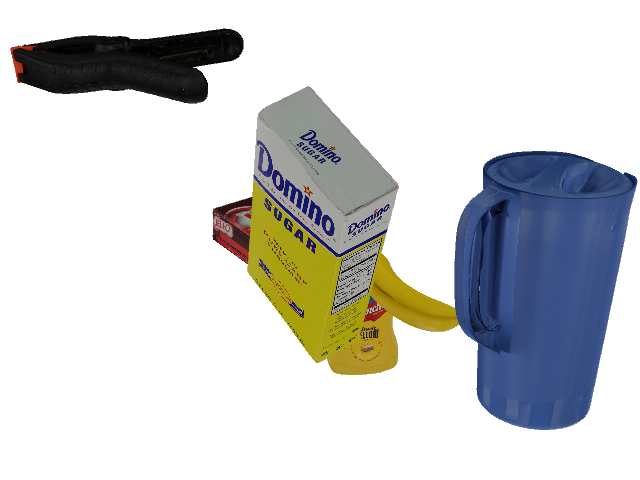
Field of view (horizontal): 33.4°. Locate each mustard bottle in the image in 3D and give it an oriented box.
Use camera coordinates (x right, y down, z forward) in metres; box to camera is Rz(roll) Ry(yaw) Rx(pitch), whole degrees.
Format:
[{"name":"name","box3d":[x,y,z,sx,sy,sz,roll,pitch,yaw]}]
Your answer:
[{"name":"mustard bottle","box3d":[0.058,0.086,1.441,0.096,0.192,0.058,-4,22,-9]}]

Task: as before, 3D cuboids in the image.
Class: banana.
[{"name":"banana","box3d":[0.090,0.058,1.171,0.069,0.037,0.198,4,20,-36]}]

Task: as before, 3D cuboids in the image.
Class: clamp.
[{"name":"clamp","box3d":[-0.142,-0.135,0.798,0.172,0.039,0.120,8,23,17]}]

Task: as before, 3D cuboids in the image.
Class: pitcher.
[{"name":"pitcher","box3d":[0.197,0.048,0.976,0.149,0.243,0.145,6,22,10]}]

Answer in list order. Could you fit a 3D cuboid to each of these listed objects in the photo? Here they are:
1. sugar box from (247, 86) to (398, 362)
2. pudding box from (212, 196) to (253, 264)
[{"name":"sugar box","box3d":[-0.005,-0.004,0.684,0.048,0.093,0.176,-29,-28,-21]},{"name":"pudding box","box3d":[-0.029,-0.011,0.979,0.113,0.039,0.090,-18,38,-37]}]
